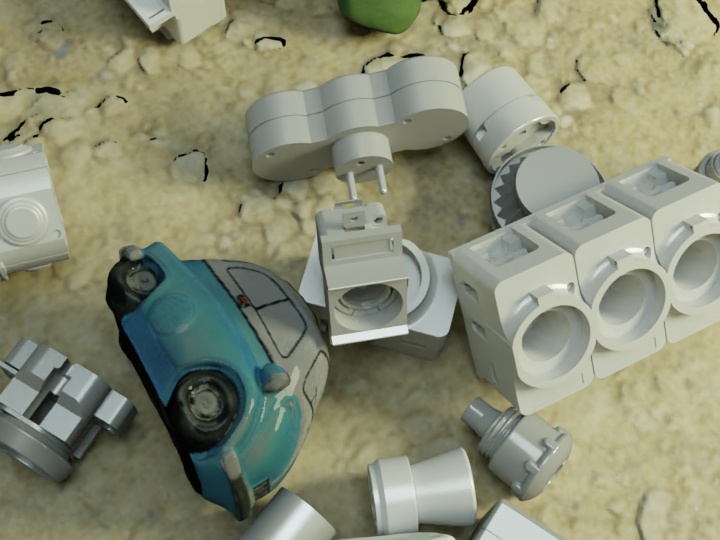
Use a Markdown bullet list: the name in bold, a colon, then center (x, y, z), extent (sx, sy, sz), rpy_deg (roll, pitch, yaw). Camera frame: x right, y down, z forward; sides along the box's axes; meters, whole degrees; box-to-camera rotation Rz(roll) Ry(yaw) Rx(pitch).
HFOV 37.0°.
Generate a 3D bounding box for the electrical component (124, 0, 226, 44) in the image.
- **electrical component**: center (-0.142, -0.216, 0.723), extent (0.079, 0.063, 0.121), rpy_deg (-36, 74, -15)

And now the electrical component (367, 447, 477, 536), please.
- **electrical component**: center (0.034, 0.126, 0.606), extent (0.055, 0.045, 0.045), rpy_deg (-7, 69, -4)

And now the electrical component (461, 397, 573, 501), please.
- **electrical component**: center (0.087, 0.098, 0.620), extent (0.062, 0.048, 0.048), rpy_deg (37, 72, 19)

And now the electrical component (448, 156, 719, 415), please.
- **electrical component**: center (0.138, 0.009, 0.619), extent (0.150, 0.089, 0.062), rpy_deg (-24, 30, -14)

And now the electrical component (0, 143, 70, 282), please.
- **electrical component**: center (-0.207, -0.036, 0.642), extent (0.051, 0.080, 0.080), rpy_deg (-14, 70, -13)

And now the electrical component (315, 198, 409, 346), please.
- **electrical component**: center (0.000, 0.000, 0.580), extent (0.042, 0.081, 0.063), rpy_deg (-7, 47, -5)

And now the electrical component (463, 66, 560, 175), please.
- **electrical component**: center (0.092, -0.097, 0.691), extent (0.055, 0.055, 0.047), rpy_deg (-28, 69, -12)

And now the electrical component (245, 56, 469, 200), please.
- **electrical component**: center (0.000, -0.078, 0.669), extent (0.138, 0.052, 0.073), rpy_deg (-13, 69, 8)

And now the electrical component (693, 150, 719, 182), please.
- **electrical component**: center (0.230, -0.061, 0.677), extent (0.035, 0.061, 0.035), rpy_deg (1, 69, -2)

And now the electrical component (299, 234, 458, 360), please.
- **electrical component**: center (0.012, 0.013, 0.643), extent (0.089, 0.055, 0.050), rpy_deg (15, 69, 4)

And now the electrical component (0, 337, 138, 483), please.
- **electrical component**: center (-0.176, 0.082, 0.609), extent (0.078, 0.058, 0.057), rpy_deg (29, 68, 9)

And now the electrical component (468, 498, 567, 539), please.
- **electrical component**: center (0.071, 0.172, 0.578), extent (0.047, 0.065, 0.076), rpy_deg (32, 71, 10)
